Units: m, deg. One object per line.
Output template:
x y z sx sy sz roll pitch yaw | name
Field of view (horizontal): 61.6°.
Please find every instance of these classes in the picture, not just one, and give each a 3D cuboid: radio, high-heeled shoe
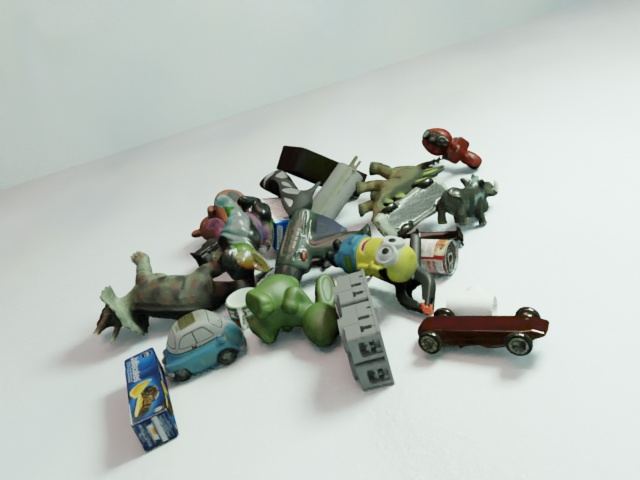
0.002 -0.188 1.474 0.229 0.073 0.131 19 1 -34 | radio
-0.103 -0.106 1.373 0.249 0.086 0.145 4 43 45 | high-heeled shoe

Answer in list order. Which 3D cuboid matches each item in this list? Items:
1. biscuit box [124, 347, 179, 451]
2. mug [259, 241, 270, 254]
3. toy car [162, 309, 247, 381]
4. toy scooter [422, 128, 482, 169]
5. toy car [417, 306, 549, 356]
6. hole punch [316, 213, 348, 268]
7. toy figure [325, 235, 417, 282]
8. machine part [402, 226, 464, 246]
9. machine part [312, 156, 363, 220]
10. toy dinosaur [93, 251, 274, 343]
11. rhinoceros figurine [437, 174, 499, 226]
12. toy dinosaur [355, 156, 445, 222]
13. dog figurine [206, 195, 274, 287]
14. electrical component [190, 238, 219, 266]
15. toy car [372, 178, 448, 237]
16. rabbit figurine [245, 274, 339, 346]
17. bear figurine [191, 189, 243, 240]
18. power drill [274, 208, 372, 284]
-0.296 0.267 0.930 0.059 0.062 0.203 -23 27 -15 | biscuit box
-0.177 0.007 1.346 0.110 0.080 0.107 2 20 12 | mug
-0.228 0.184 1.007 0.162 0.102 0.109 -21 26 -12 | toy car
0.340 -0.249 1.426 0.184 0.075 0.135 34 12 26 | toy scooter
0.252 0.145 0.843 0.202 0.053 0.089 -5 18 32 | toy car
-0.003 -0.004 1.251 0.116 0.092 0.142 3 29 28 | hole punch
0.098 0.032 1.003 0.180 0.089 0.082 -1 68 46 | toy figure
0.238 -0.001 1.152 0.139 0.039 0.084 -7 23 24 | machine part
0.032 -0.108 1.361 0.243 0.079 0.079 -56 36 -7 | machine part
-0.306 0.121 1.171 0.405 0.131 0.192 -6 44 1 | toy dinosaur
0.325 -0.088 1.179 0.073 0.112 0.190 3 13 45 | rhinoceros figurine
0.220 -0.143 1.374 0.199 0.104 0.471 3 27 21 | toy dinosaur
-0.155 0.010 1.188 0.191 0.108 0.219 0 46 -43 | dog figurine
-0.259 0.035 1.346 0.048 0.074 0.119 8 33 44 | electrical component
0.206 -0.069 1.185 0.202 0.073 0.056 -33 -8 -23 | toy car
-0.030 0.139 0.998 0.170 0.121 0.159 24 38 29 | rabbit figurine
-0.261 -0.041 1.448 0.120 0.195 0.132 -9 57 -42 | bear figurine
0.008 0.041 1.130 0.207 0.085 0.232 -5 60 17 | power drill
